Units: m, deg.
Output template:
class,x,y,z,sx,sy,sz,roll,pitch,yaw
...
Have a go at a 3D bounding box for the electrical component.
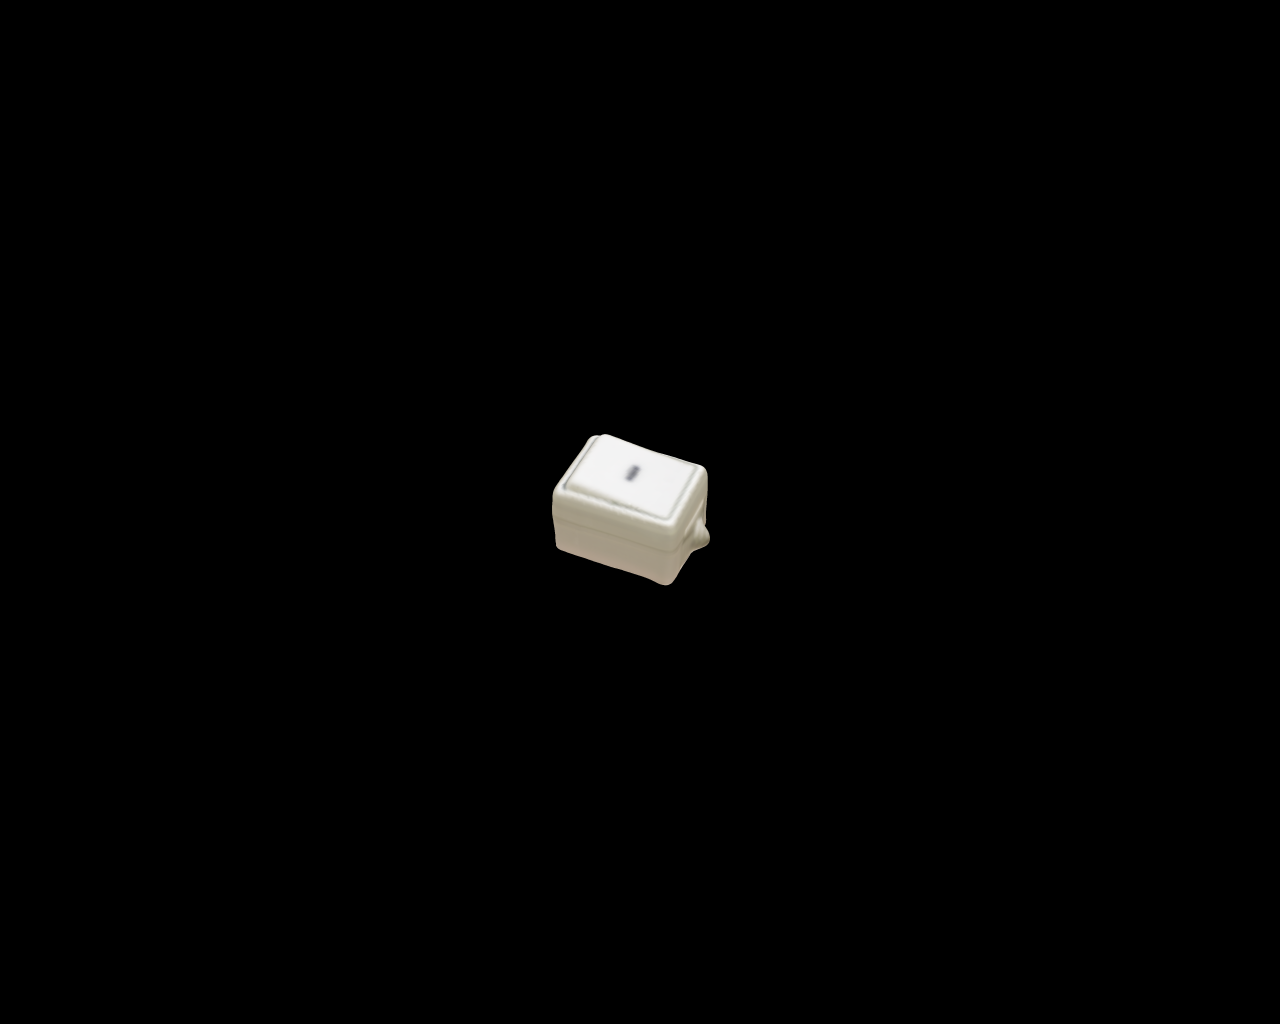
class,x,y,z,sx,sy,sz,roll,pitch,yaw
electrical component,0.001,-0.003,0.650,0.096,0.061,0.062,17,48,16
